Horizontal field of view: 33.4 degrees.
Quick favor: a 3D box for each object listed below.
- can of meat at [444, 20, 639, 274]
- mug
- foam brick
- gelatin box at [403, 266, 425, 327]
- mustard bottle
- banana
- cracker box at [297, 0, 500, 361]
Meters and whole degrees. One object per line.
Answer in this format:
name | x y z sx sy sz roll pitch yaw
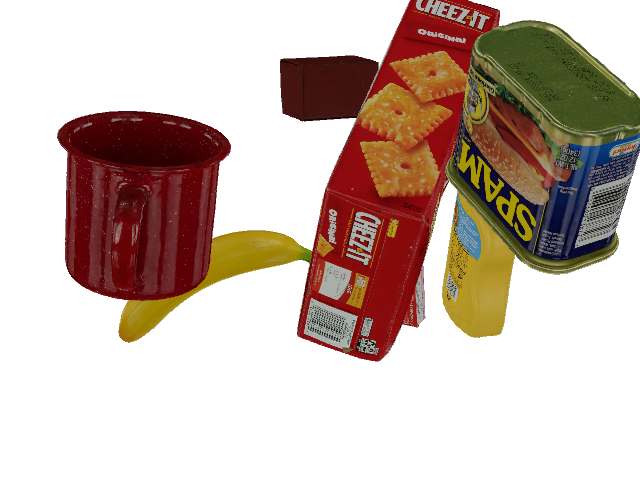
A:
can of meat | 0.111 -0.049 0.532 0.057 0.084 0.102 -17 47 -21
mug | -0.099 -0.014 0.583 0.093 0.081 0.117 5 24 -7
foam brick | 0.008 -0.140 0.976 0.078 0.051 0.053 -7 18 -23
gelatin box | 0.091 0.059 1.334 0.073 0.089 0.030 10 31 28
mustard bottle | 0.160 -0.005 1.049 0.058 0.192 0.096 -4 35 -9
banana | -0.100 0.034 0.926 0.198 0.069 0.037 -21 31 11
cracker box | 0.057 -0.046 0.746 0.072 0.213 0.164 19 -39 7
